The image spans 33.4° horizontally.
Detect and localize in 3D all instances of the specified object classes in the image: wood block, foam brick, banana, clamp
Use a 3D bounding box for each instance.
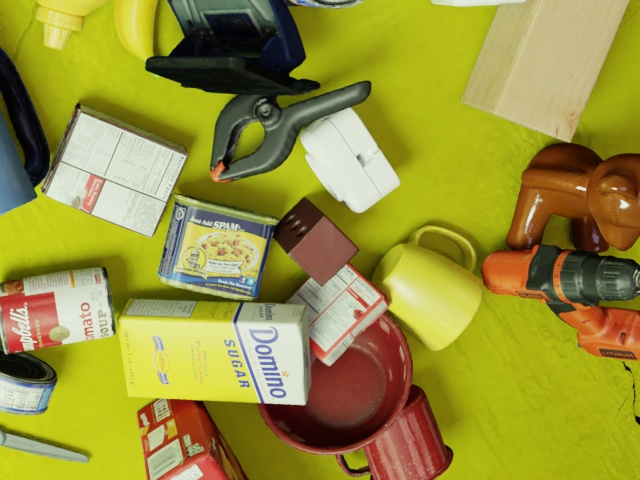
[{"bbox_3d":[0.228,-0.211,1.039,0.090,0.090,0.206,18,100,-19],"label":"wood block"},{"bbox_3d":[-0.007,0.001,1.037,0.053,0.078,0.051,-45,113,-1],"label":"foam brick"},{"bbox_3d":[-0.137,-0.248,0.960,0.069,0.037,0.198,19,102,-41],"label":"banana"},{"bbox_3d":[-0.048,-0.129,1.003,0.171,0.039,0.120,-40,72,8],"label":"clamp"}]

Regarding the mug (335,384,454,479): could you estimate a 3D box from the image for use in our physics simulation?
[{"bbox_3d":[0.071,0.207,1.111,0.117,0.093,0.081,-20,104,3],"label":"mug"}]

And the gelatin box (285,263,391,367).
[{"bbox_3d":[0.013,0.067,1.049,0.089,0.073,0.030,-45,153,-5],"label":"gelatin box"}]

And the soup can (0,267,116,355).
[{"bbox_3d":[-0.246,0.065,0.993,0.102,0.068,0.068,-9,106,-14],"label":"soup can"}]

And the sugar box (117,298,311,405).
[{"bbox_3d":[-0.099,0.107,1.017,0.176,0.048,0.093,2,118,11],"label":"sugar box"}]

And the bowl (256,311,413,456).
[{"bbox_3d":[0.017,0.140,1.066,0.162,0.162,0.055,-39,153,-3],"label":"bowl"}]

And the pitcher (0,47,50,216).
[{"bbox_3d":[-0.329,-0.126,0.889,0.145,0.149,0.243,-17,100,-3],"label":"pitcher"}]

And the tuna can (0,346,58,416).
[{"bbox_3d":[-0.288,0.129,0.989,0.086,0.086,0.034,20,97,-19],"label":"tuna can"}]

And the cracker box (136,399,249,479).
[{"bbox_3d":[-0.092,0.264,1.037,0.072,0.164,0.213,-31,110,-4],"label":"cracker box"}]

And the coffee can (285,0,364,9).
[{"bbox_3d":[-0.007,-0.255,0.932,0.102,0.140,0.103,-4,104,-17],"label":"coffee can"}]

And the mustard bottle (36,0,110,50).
[{"bbox_3d":[-0.209,-0.259,0.920,0.096,0.058,0.192,15,101,-1],"label":"mustard bottle"}]

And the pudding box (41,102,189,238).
[{"bbox_3d":[-0.190,-0.064,0.991,0.113,0.039,0.090,22,98,-22],"label":"pudding box"}]

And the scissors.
[{"bbox_3d":[-0.321,0.171,1.029,0.201,0.016,0.096,3,103,-16],"label":"scissors"}]

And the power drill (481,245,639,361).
[{"bbox_3d":[0.281,0.063,1.079,0.187,0.185,0.057,34,72,-35],"label":"power drill"}]

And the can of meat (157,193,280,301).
[{"bbox_3d":[-0.098,0.008,1.018,0.102,0.057,0.084,13,93,-18],"label":"can of meat"}]
